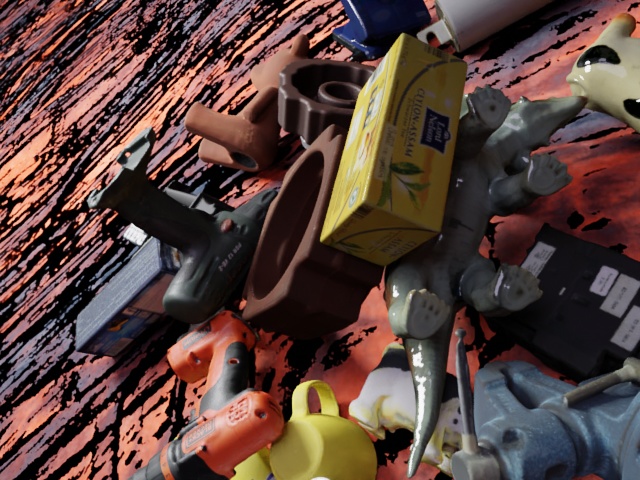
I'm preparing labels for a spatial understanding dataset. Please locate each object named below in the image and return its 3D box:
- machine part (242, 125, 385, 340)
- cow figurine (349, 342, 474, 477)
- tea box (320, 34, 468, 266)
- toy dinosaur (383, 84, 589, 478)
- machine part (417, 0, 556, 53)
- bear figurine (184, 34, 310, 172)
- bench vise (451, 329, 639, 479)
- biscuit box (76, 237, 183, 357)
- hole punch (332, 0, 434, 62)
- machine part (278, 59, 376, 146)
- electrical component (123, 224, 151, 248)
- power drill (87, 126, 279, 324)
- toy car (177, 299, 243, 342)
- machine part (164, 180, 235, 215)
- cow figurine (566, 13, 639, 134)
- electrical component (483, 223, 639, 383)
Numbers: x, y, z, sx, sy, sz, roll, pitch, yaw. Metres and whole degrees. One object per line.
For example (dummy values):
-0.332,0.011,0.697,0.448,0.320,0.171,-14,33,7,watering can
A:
-0.001,-0.002,0.577,0.201,0.087,0.201,-37,34,60,machine part
0.117,0.160,0.491,0.168,0.068,0.098,17,66,34,cow figurine
0.063,-0.074,0.458,0.098,0.068,0.169,137,150,-64,tea box
0.126,0.000,0.520,0.131,0.192,0.404,28,81,-1,toy dinosaur
0.240,-0.318,0.692,0.243,0.079,0.079,-26,53,14,machine part
-0.088,-0.200,0.766,0.132,0.120,0.196,17,73,8,bear figurine
0.208,0.138,0.322,0.241,0.224,0.128,-150,64,-66,bench vise
-0.244,0.079,0.704,0.202,0.059,0.063,-39,50,25,biscuit box
0.083,-0.317,0.749,0.142,0.092,0.116,-22,48,-20,hole punch
0.028,-0.173,0.683,0.179,0.056,0.179,6,40,-5,machine part
-0.235,-0.019,0.752,0.048,0.119,0.075,21,77,36,electrical component
-0.152,-0.033,0.639,0.086,0.207,0.232,-14,40,38,power drill
-0.150,0.063,0.702,0.089,0.053,0.202,-28,54,16,toy car
-0.171,-0.051,0.765,0.139,0.084,0.039,22,96,38,machine part
0.337,-0.136,0.529,0.127,0.085,0.195,-41,54,-6,cow figurine
0.235,0.064,0.485,0.134,0.058,0.115,34,84,38,electrical component
